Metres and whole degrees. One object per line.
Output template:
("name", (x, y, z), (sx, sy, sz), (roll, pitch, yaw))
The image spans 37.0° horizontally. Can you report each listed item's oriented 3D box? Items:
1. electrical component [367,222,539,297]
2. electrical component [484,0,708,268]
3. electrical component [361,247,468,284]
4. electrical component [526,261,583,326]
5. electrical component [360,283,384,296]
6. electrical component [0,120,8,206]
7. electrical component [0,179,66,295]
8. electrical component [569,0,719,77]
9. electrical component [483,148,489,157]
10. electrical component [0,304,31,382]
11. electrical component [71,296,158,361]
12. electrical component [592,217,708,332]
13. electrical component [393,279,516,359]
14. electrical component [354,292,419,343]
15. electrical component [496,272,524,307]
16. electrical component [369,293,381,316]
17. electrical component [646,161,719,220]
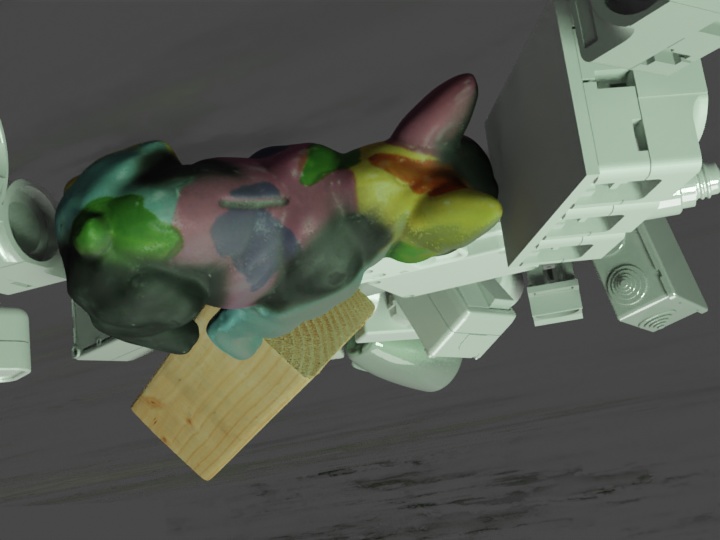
("electrical component", (0.061, -0.023, 0.745), (0.113, 0.057, 0.078), (-14, 164, 23))
("electrical component", (0.115, -0.065, 0.546), (0.062, 0.089, 0.150), (-5, 165, -7))
("electrical component", (0.016, -0.031, 0.691), (0.095, 0.059, 0.054), (-13, 164, 23))
("electrical component", (0.162, 0.010, 0.909), (0.042, 0.063, 0.081), (-9, 165, 9))
("electrical component", (0.000, 0.000, 0.834), (0.077, 0.043, 0.079), (-13, 173, 27))
("electrical component", (-0.200, -0.054, 0.510), (0.047, 0.055, 0.055), (-4, 165, 1))
("electrical component", (-0.214, -0.021, 0.634), (0.056, 0.050, 0.089), (-13, 164, 21))
("electrical component", (0.129, -0.119, 0.425), (0.056, 0.050, 0.089), (2, 163, -34))
("electrical component", (0.090, -0.056, 0.662), (0.062, 0.048, 0.048), (-23, 160, 25))
("electrical component", (-0.316, 0.056, 0.861), (0.095, 0.059, 0.054), (4, 162, -37))
("electrical component", (-0.174, 0.031, 0.827), (0.061, 0.061, 0.096), (6, 160, -41))
("electrical component", (0.215, -0.003, 0.822), (0.048, 0.099, 0.100), (-30, 157, 25))
("electrical component", (0.071, 0.016, 0.860), (0.062, 0.096, 0.061), (6, 132, -43))
("electrical component", (0.042, 0.033, 0.971), (0.083, 0.047, 0.075), (-3, 165, -16))
("electrical component", (0.111, 0.008, 0.915), (0.045, 0.045, 0.055), (-13, 164, 22))
("electrical component", (-0.021, 0.016, 0.890), (0.065, 0.044, 0.044), (5, 162, -23))
("electrical component", (0.211, -0.057, 0.723), (0.078, 0.040, 0.040), (-10, 165, 9))
